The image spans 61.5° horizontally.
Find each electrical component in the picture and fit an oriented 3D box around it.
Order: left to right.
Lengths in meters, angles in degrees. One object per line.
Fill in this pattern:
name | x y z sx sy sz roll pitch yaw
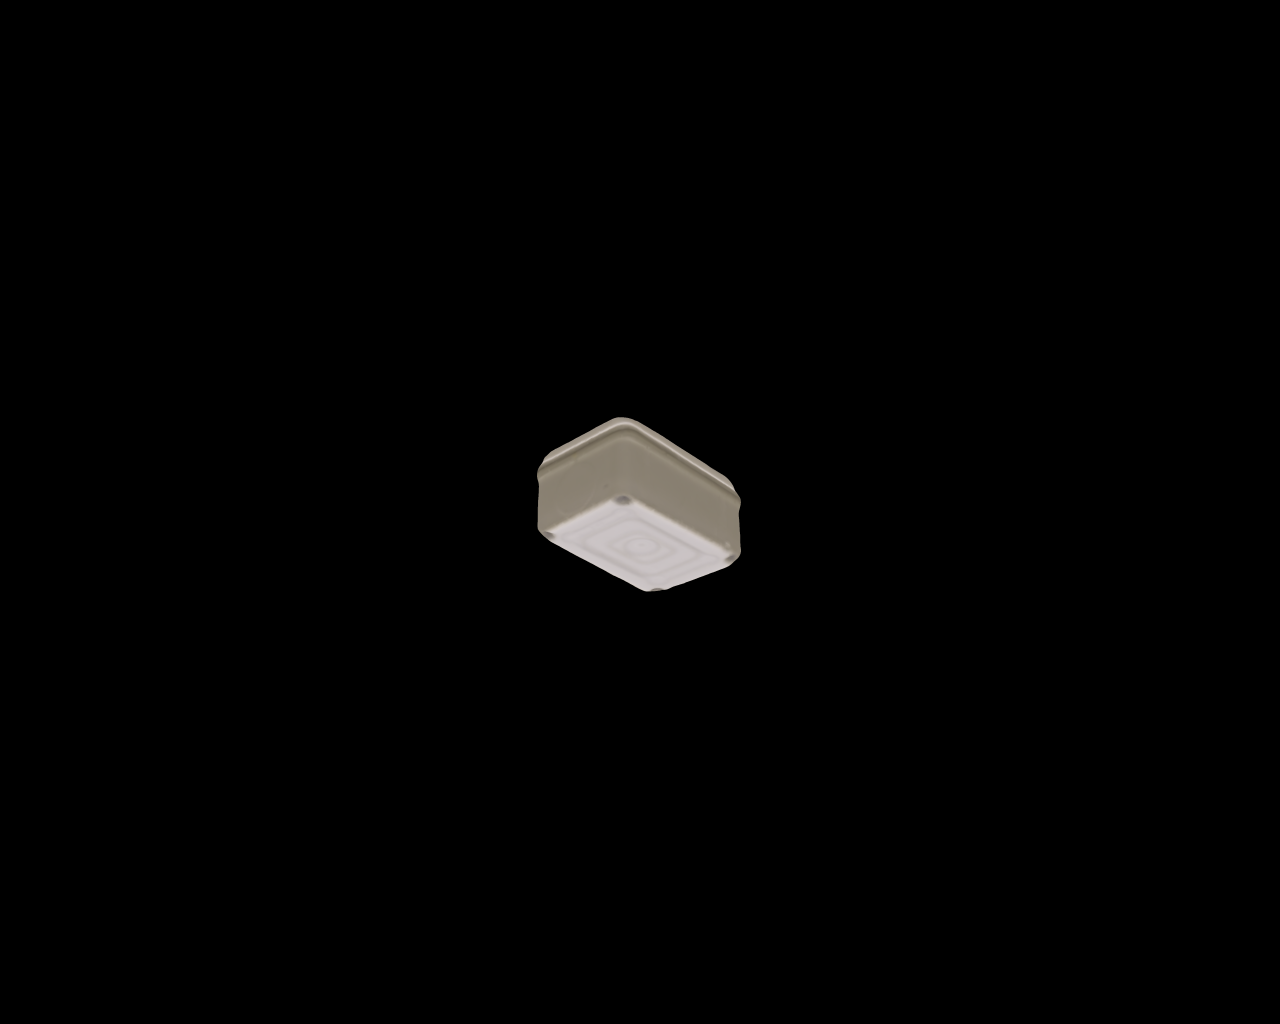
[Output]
electrical component | 0.001 -0.003 0.650 0.078 0.057 0.113 -24 -38 34
